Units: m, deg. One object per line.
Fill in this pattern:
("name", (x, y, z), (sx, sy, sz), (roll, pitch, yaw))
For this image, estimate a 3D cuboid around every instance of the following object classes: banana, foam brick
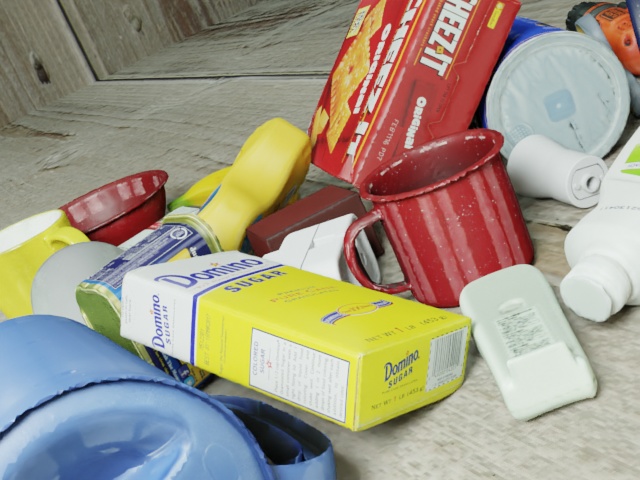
("banana", (-0.069, -0.044, 1.011), (0.198, 0.037, 0.069), (0, 46, 53))
("foam brick", (-0.005, 0.001, 0.772), (0.078, 0.053, 0.051), (-29, 19, -13))

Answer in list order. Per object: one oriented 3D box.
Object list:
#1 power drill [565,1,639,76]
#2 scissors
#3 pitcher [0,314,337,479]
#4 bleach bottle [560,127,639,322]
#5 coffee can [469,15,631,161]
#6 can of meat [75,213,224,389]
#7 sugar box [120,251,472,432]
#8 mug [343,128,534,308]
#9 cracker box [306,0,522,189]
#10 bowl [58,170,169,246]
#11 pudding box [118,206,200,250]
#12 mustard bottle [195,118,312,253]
("power drill", (0.325, -0.212, 0.958), (0.187, 0.057, 0.184), (-25, 22, 5))
("scissors", (0.224, -0.153, 0.870), (0.016, 0.096, 0.201), (-32, 20, 12))
("pitcher", (-0.110, 0.105, 0.515), (0.145, 0.149, 0.243), (-56, 22, -8))
("bleach bottle", (0.207, -0.036, 0.604), (0.250, 0.068, 0.103), (-39, 23, -33))
("coffee can", (0.159, -0.113, 0.807), (0.103, 0.103, 0.140), (-23, 18, 1))
("can of meat", (-0.096, 0.048, 0.679), (0.058, 0.102, 0.083), (0, 31, 49))
("sugar box", (-0.017, 0.046, 0.572), (0.176, 0.048, 0.093), (17, 18, 39))
("mug", (0.071, -0.007, 0.653), (0.117, 0.081, 0.093), (-27, 18, -8))
("cracker box", (0.059, -0.117, 0.828), (0.214, 0.072, 0.164), (-137, 69, -76))
("bowl", (-0.212, -0.009, 1.050), (0.162, 0.055, 0.162), (-21, 18, 7))
("pudding box", (-0.133, 0.013, 0.921), (0.113, 0.039, 0.090), (-36, 23, -26))
("mustard bottle", (-0.073, -0.008, 0.828), (0.191, 0.058, 0.096), (-58, 2, -41))
